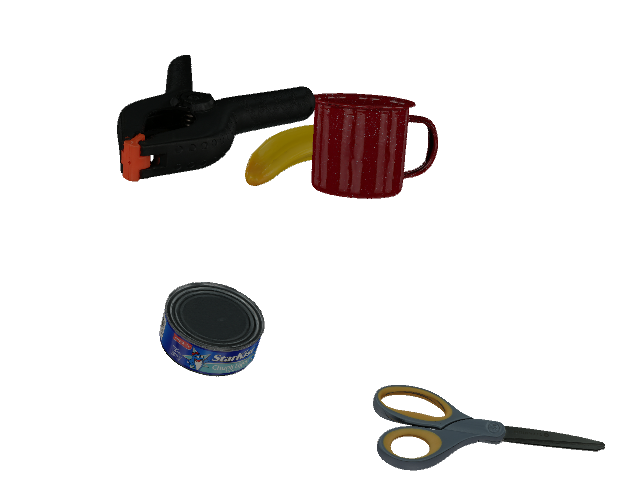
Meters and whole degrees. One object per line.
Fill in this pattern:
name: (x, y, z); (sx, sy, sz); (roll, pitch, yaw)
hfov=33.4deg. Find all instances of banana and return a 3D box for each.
banana: (-0.009, -0.093, 1.133); (0.197, 0.037, 0.070); (-7, 49, -40)

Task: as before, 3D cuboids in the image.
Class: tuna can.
tuna can: (-0.093, 0.075, 0.904); (0.086, 0.034, 0.086); (13, 34, -9)

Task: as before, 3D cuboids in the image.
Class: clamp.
clamp: (-0.095, -0.090, 0.754); (0.120, 0.039, 0.171); (17, 30, 29)

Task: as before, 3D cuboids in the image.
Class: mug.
mug: (0.046, -0.083, 0.940); (0.117, 0.081, 0.093); (1, 14, -11)

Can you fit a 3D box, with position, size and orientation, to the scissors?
scissors: (0.136, 0.176, 0.915); (0.202, 0.016, 0.096); (17, 42, 15)
